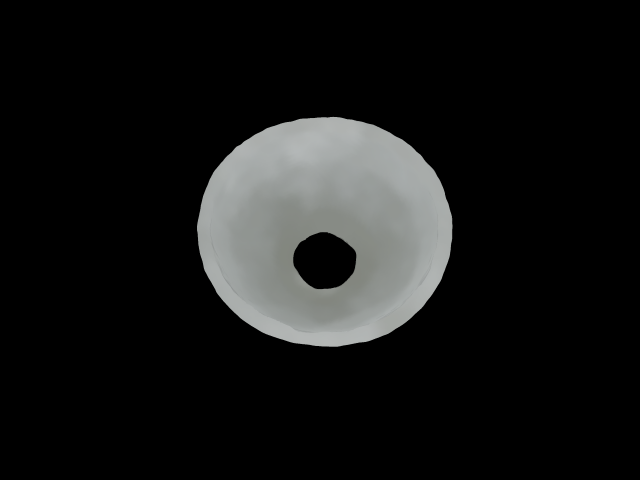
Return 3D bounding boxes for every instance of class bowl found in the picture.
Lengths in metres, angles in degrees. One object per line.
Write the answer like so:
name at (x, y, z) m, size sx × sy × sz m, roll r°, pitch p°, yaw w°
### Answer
bowl at (0.004, 0.001, 0.400) m, size 0.167 × 0.075 × 0.167 m, roll 0°, pitch 65°, yaw 0°
